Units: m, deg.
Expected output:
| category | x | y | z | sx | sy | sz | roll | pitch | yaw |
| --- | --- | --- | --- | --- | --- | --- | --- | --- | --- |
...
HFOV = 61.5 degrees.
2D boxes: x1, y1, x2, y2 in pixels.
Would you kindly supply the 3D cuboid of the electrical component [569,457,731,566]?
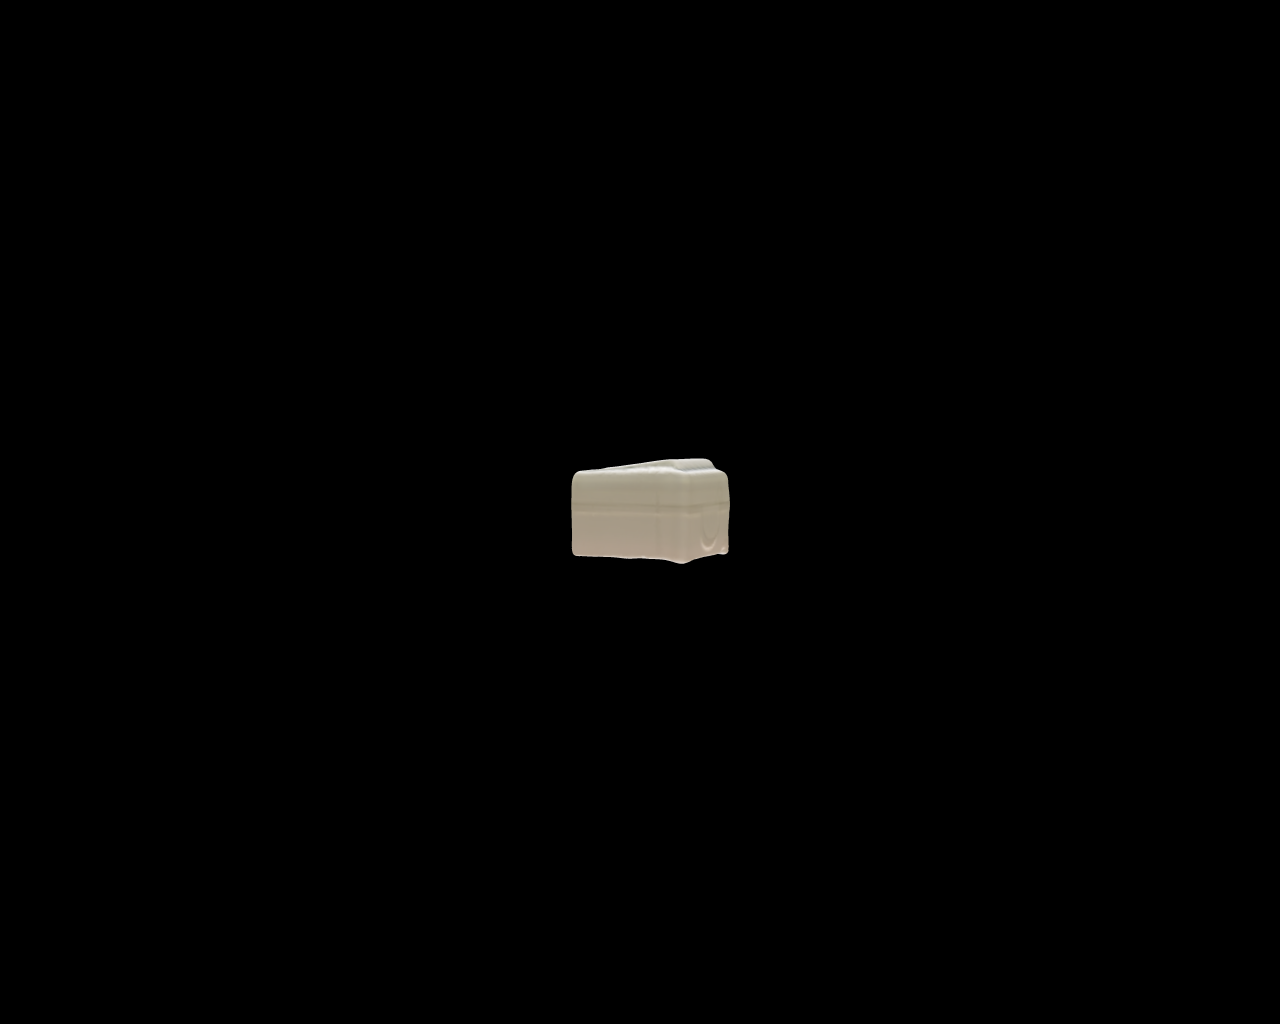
| category | x | y | z | sx | sy | sz | roll | pitch | yaw |
| --- | --- | --- | --- | --- | --- | --- | --- | --- | --- |
| electrical component | 0.001 | -0.003 | 0.650 | 0.096 | 0.061 | 0.062 | 2 | 4 | 31 |
